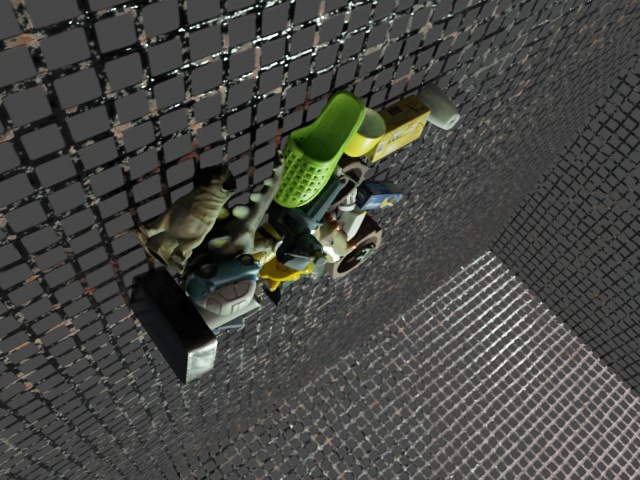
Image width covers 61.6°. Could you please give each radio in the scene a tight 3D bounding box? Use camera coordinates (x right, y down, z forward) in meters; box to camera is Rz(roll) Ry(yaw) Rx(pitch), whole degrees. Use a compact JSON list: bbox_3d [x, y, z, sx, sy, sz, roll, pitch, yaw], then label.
[{"bbox_3d":[-0.306,0.170,1.112,0.073,0.230,0.131,-25,150,-38],"label":"radio"}]

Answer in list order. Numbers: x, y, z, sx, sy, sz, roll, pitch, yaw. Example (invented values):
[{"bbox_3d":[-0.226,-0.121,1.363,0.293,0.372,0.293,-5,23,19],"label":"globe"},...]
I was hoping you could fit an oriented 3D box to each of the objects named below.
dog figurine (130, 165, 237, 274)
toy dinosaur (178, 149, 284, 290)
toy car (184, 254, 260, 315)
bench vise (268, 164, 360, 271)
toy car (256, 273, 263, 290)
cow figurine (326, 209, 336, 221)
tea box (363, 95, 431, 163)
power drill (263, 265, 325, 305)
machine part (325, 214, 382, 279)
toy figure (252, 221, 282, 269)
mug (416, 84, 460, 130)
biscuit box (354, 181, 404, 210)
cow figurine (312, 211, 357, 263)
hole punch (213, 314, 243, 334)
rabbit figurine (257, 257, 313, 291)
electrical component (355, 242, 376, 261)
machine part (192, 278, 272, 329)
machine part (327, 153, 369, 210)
[{"bbox_3d":[-0.239,-0.044,1.003,0.190,0.121,0.172,-51,-160,-25],"label":"dog figurine"},{"bbox_3d":[-0.190,-0.009,1.124,0.471,0.105,0.198,-49,158,23],"label":"toy dinosaur"},{"bbox_3d":[-0.191,0.101,1.104,0.162,0.103,0.109,-14,155,-25],"label":"toy car"},{"bbox_3d":[-0.021,-0.058,1.186,0.128,0.224,0.240,29,105,-35],"label":"bench vise"},{"bbox_3d":[-0.205,0.115,1.424,0.089,0.053,0.202,-35,162,-13],"label":"toy car"},{"bbox_3d":[-0.024,-0.021,1.449,0.098,0.068,0.167,-21,149,-30],"label":"cow figurine"},{"bbox_3d":[0.176,-0.270,1.298,0.170,0.068,0.098,-31,158,-28],"label":"tea box"},{"bbox_3d":[-0.067,0.112,1.631,0.207,0.086,0.231,-26,154,-25],"label":"power drill"},{"bbox_3d":[0.095,0.020,1.722,0.201,0.087,0.201,-36,158,-16],"label":"machine part"},{"bbox_3d":[-0.158,0.027,1.296,0.180,0.089,0.082,-32,-171,2],"label":"toy figure"},{"bbox_3d":[0.300,-0.324,1.352,0.081,0.107,0.109,-46,157,18],"label":"mug"},{"bbox_3d":[0.168,-0.132,1.575,0.202,0.059,0.062,-9,143,-55],"label":"biscuit box"},{"bbox_3d":[-0.003,-0.004,1.357,0.127,0.086,0.194,-46,138,1],"label":"cow figurine"},{"bbox_3d":[-0.260,0.177,1.344,0.092,0.115,0.142,-13,171,29],"label":"hole punch"},{"bbox_3d":[-0.092,0.066,1.453,0.162,0.122,0.173,-42,178,10],"label":"rabbit figurine"},{"bbox_3d":[0.148,0.034,1.691,0.094,0.021,0.063,-16,147,-48],"label":"electrical component"},{"bbox_3d":[-0.222,0.148,1.204,0.243,0.079,0.079,-27,161,6],"label":"machine part"},{"bbox_3d":[0.037,-0.146,1.322,0.179,0.056,0.179,-35,160,-15],"label":"machine part"}]
